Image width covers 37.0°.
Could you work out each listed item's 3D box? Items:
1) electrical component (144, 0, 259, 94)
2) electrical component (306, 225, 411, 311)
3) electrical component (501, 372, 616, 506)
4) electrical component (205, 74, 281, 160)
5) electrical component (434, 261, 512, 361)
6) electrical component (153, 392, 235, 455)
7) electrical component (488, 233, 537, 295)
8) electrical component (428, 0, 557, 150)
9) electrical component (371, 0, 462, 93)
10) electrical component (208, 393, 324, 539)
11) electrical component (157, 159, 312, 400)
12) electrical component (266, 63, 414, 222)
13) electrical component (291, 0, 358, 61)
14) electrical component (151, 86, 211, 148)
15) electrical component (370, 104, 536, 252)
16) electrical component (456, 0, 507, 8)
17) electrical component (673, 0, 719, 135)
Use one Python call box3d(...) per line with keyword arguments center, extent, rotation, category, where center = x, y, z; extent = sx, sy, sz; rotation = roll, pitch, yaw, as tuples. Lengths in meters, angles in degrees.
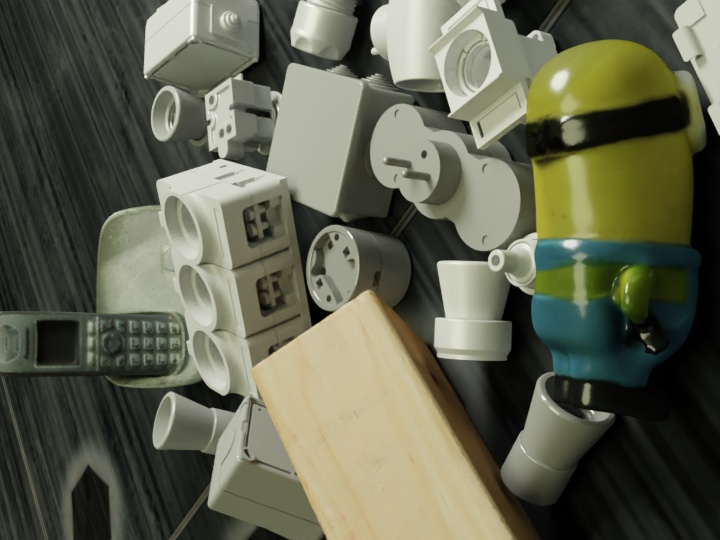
box3d(center=(-0.122, -0.188, 0.853), extent=(0.096, 0.062, 0.061), rotation=(-22, 63, 48), category="electrical component")
box3d(center=(0.000, 0.000, 0.700), extent=(0.055, 0.047, 0.055), rotation=(-6, 82, 50), category="electrical component")
box3d(center=(0.102, 0.093, 0.573), extent=(0.044, 0.044, 0.065), rotation=(50, 129, 41), category="electrical component")
box3d(center=(-0.081, -0.112, 0.803), extent=(0.048, 0.055, 0.066), rotation=(-21, 70, 48), category="electrical component")
box3d(center=(0.066, 0.023, 0.620), extent=(0.045, 0.045, 0.055), rotation=(1, 88, 51), category="electrical component")
box3d(center=(-0.120, 0.122, 0.824), extent=(0.044, 0.065, 0.044), rotation=(-45, 36, 47), category="electrical component")
box3d(center=(0.094, -0.003, 0.574), extent=(0.035, 0.061, 0.035), rotation=(-6, 83, 51), category="electrical component")
box3d(center=(0.080, -0.111, 0.599), extent=(0.042, 0.064, 0.081), rotation=(-35, 60, 45), category="electrical component")
box3d(center=(0.033, -0.151, 0.675), extent=(0.079, 0.043, 0.077), rotation=(2, 89, 51), category="electrical component")
box3d(center=(-0.048, 0.138, 0.717), extent=(0.061, 0.096, 0.061), rotation=(-57, 18, 31), category="electrical component")
box3d(center=(-0.089, 0.008, 0.756), extent=(0.089, 0.062, 0.150), rotation=(20, 125, 50), category="electrical component")
box3d(center=(-0.014, -0.086, 0.724), extent=(0.100, 0.048, 0.099), rotation=(26, 107, 49), category="electrical component")
box3d(center=(-0.022, -0.179, 0.746), extent=(0.043, 0.043, 0.062), rotation=(33, 111, 47), category="electrical component")
box3d(center=(-0.134, -0.123, 0.870), extent=(0.045, 0.055, 0.045), rotation=(-5, 83, 50), category="electrical component")
box3d(center=(0.047, -0.056, 0.626), extent=(0.138, 0.074, 0.052), rotation=(40, 117, 45), category="electrical component")
box3d(center=(0.087, -0.177, 0.614), extent=(0.065, 0.044, 0.044), rotation=(-14, 76, 45), category="electrical component")
box3d(center=(0.188, -0.071, 0.462), extent=(0.079, 0.063, 0.121), rotation=(-40, 58, 42), category="electrical component")
